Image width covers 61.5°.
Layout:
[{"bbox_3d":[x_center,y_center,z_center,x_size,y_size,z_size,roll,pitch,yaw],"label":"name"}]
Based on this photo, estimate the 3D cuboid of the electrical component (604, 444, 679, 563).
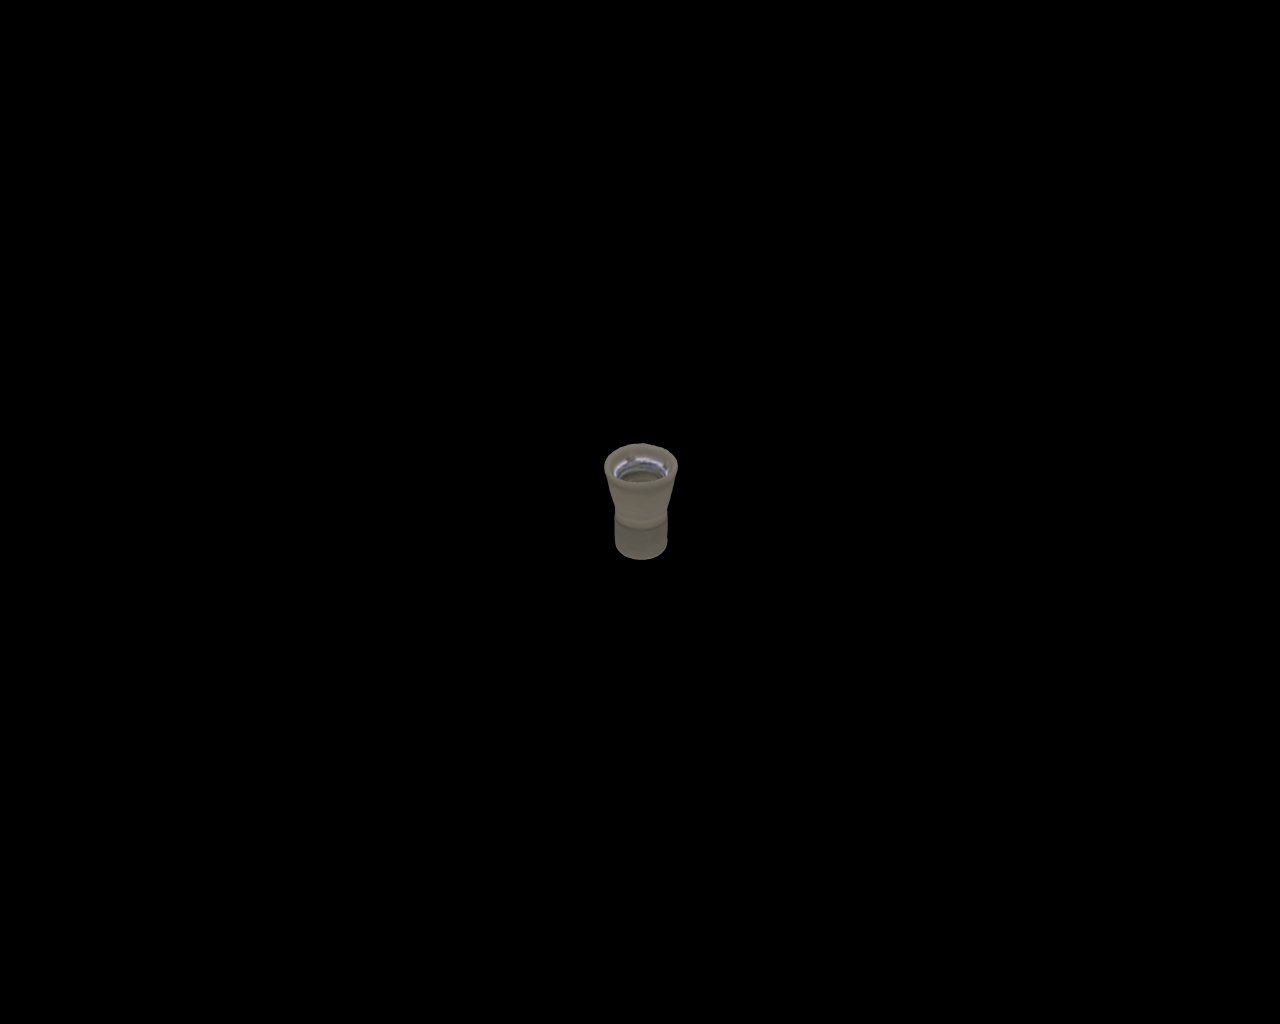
[{"bbox_3d":[0.001,-0.003,0.650,0.044,0.065,0.044,0,34,0],"label":"electrical component"}]
